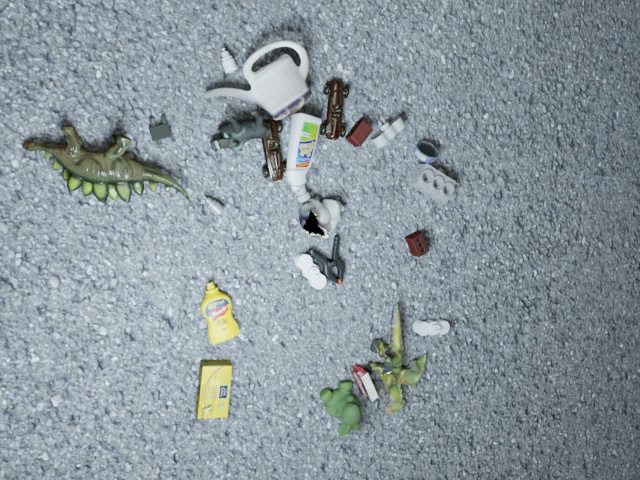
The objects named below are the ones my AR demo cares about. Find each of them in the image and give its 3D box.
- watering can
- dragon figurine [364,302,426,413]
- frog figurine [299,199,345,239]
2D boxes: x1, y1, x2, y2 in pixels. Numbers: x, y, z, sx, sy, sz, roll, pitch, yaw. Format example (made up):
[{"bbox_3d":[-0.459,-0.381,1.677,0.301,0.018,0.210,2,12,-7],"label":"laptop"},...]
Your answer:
[{"bbox_3d":[-0.170,-0.477,1.630,0.349,0.105,0.222,-36,109,-5],"label":"watering can"},{"bbox_3d":[0.300,0.444,1.892,0.241,0.123,0.411,19,89,-39],"label":"dragon figurine"},{"bbox_3d":[0.005,-0.087,1.738,0.136,0.121,0.163,45,42,-10],"label":"frog figurine"}]
